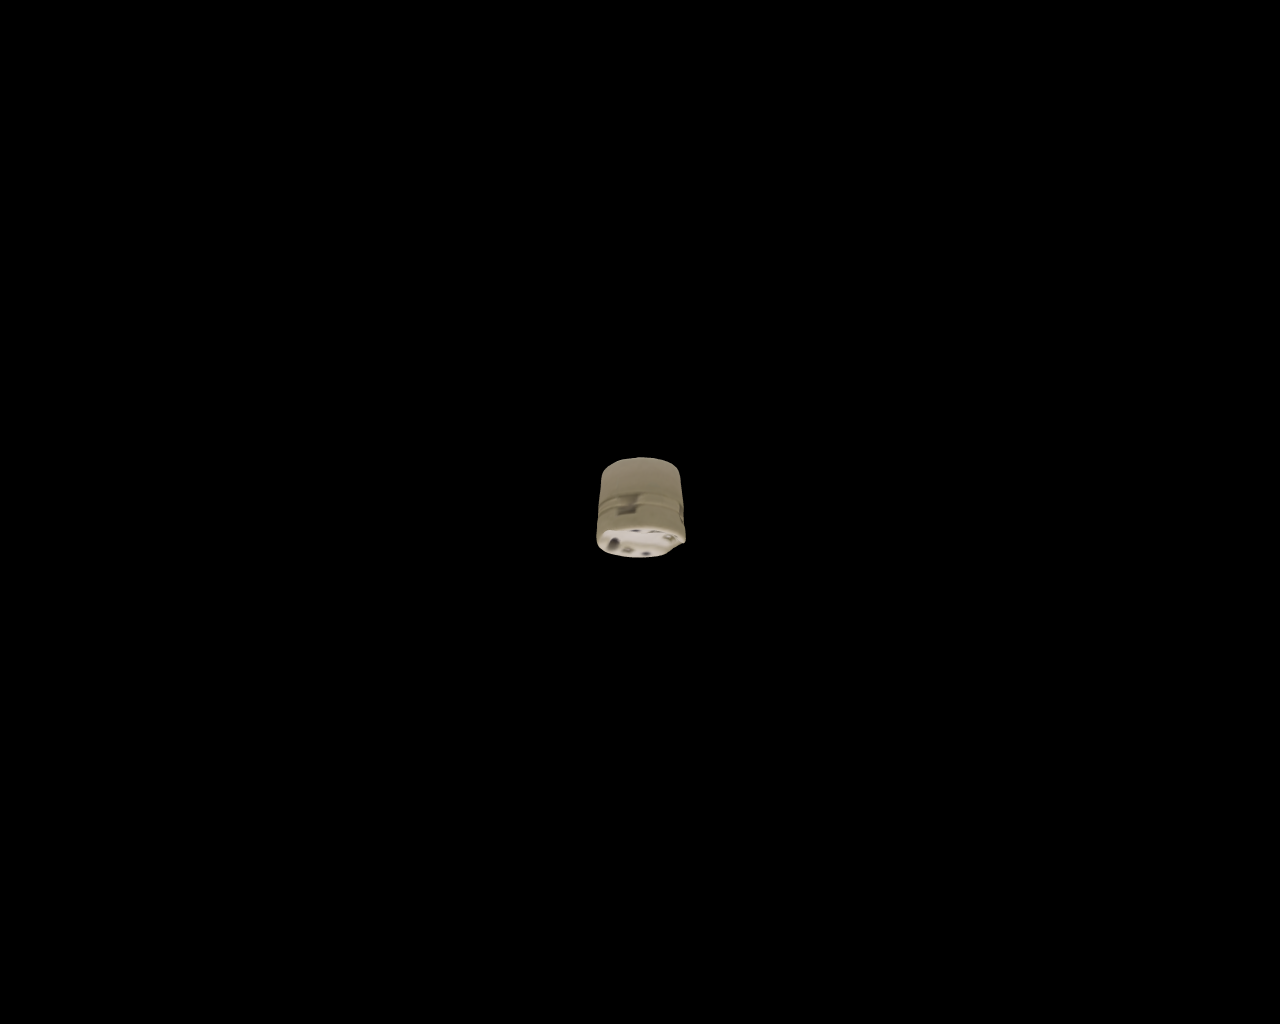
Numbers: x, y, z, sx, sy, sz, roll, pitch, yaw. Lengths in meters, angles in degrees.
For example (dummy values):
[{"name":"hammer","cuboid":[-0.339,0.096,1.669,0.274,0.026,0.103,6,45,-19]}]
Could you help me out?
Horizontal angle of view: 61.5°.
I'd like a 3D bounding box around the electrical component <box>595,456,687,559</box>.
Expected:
[{"name":"electrical component","cuboid":[0.001,-0.003,0.650,0.055,0.047,0.055,0,-23,0]}]
